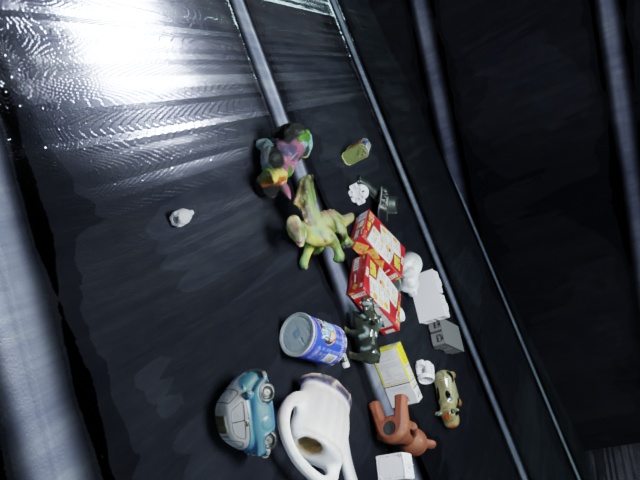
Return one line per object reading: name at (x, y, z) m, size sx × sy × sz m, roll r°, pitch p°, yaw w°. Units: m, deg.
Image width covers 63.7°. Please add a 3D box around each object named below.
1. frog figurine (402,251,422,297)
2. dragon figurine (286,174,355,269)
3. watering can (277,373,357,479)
frog figurine at (0.337, 0.127, 1.915) m, size 0.122 × 0.162 × 0.135 m, roll -27°, pitch -24°, yaw 5°
dragon figurine at (0.004, -0.072, 1.440) m, size 0.122 × 0.239 × 0.418 m, roll -6°, pitch 25°, yaw 22°
watering can at (0.024, 0.446, 1.149) m, size 0.103 × 0.343 × 0.230 m, roll -25°, pitch 28°, yaw 28°
